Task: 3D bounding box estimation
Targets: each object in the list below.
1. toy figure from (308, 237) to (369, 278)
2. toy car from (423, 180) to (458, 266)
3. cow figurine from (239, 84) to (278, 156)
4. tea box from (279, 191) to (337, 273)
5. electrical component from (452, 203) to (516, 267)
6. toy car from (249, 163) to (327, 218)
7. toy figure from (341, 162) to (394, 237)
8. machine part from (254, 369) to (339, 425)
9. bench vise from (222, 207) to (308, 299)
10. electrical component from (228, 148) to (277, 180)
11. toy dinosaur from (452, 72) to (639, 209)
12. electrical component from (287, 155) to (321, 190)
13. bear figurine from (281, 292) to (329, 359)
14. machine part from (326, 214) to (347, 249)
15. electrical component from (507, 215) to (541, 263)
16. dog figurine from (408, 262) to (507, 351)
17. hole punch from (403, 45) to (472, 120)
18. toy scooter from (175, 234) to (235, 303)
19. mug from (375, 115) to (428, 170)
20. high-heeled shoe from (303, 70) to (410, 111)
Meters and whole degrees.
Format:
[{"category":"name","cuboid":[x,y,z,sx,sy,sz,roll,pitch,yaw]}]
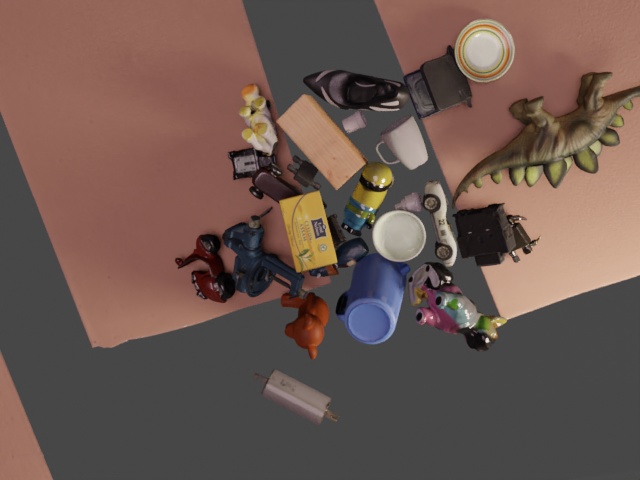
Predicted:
[{"category":"toy figure","cuboid":[0.044,0.049,1.301,0.154,0.064,0.057,-31,112,16]},{"category":"toy car","cuboid":[0.277,-0.037,1.228,0.056,0.073,0.201,-14,99,15]},{"category":"cow figurine","cuboid":[-0.138,-0.281,1.252,0.068,0.098,0.167,-19,61,16]},{"category":"tea box","cuboid":[-0.026,-0.017,1.224,0.098,0.068,0.169,-16,85,0]},{"category":"electrical component","cuboid":[0.370,-0.009,1.204,0.115,0.058,0.134,-12,98,41]},{"category":"toy car","cuboid":[-0.073,-0.102,1.286,0.202,0.053,0.089,34,105,-18]},{"category":"toy figure","cuboid":[0.109,-0.094,1.243,0.082,0.089,0.180,28,106,-2]},{"category":"machine part","cuboid":[-0.061,0.404,1.389,0.243,0.079,0.079,27,106,6]},{"category":"bench vise","cuboid":[-0.126,0.058,1.297,0.241,0.129,0.223,29,114,22]},{"category":"electrical component","cuboid":[-0.158,-0.189,1.299,0.119,0.048,0.074,-10,100,13]},{"category":"toy dinosaur","cuboid":[0.483,-0.211,1.138,0.472,0.105,0.198,-21,100,19]},{"category":"electrical component","cuboid":[-0.032,-0.158,1.274,0.094,0.063,0.021,34,139,-8]},{"category":"bear figurine","cuboid":[-0.044,0.203,1.282,0.132,0.196,0.120,-7,103,14]},{"category":"machine part","cuboid":[-0.003,-0.004,1.290,0.139,0.039,0.084,-25,90,33]},{"category":"electrical component","cuboid":[0.447,-0.007,1.218,0.102,0.045,0.078,51,135,1]},{"category":"dog figurine","cuboid":[0.324,0.159,1.249,0.219,0.192,0.108,23,127,-24]},{"category":"hole punch","cuboid":[0.256,-0.333,1.172,0.116,0.092,0.142,-25,94,-24]},{"category":"toy scooter","cuboid":[-0.300,0.080,1.372,0.135,0.075,0.183,-14,98,19]},{"category":"mug","cuboid":[0.187,-0.208,1.210,0.109,0.081,0.107,-33,102,11]},{"category":"high-heeled shoe","cuboid":[0.072,-0.328,1.173,0.249,0.145,0.086,10,103,8]}]
